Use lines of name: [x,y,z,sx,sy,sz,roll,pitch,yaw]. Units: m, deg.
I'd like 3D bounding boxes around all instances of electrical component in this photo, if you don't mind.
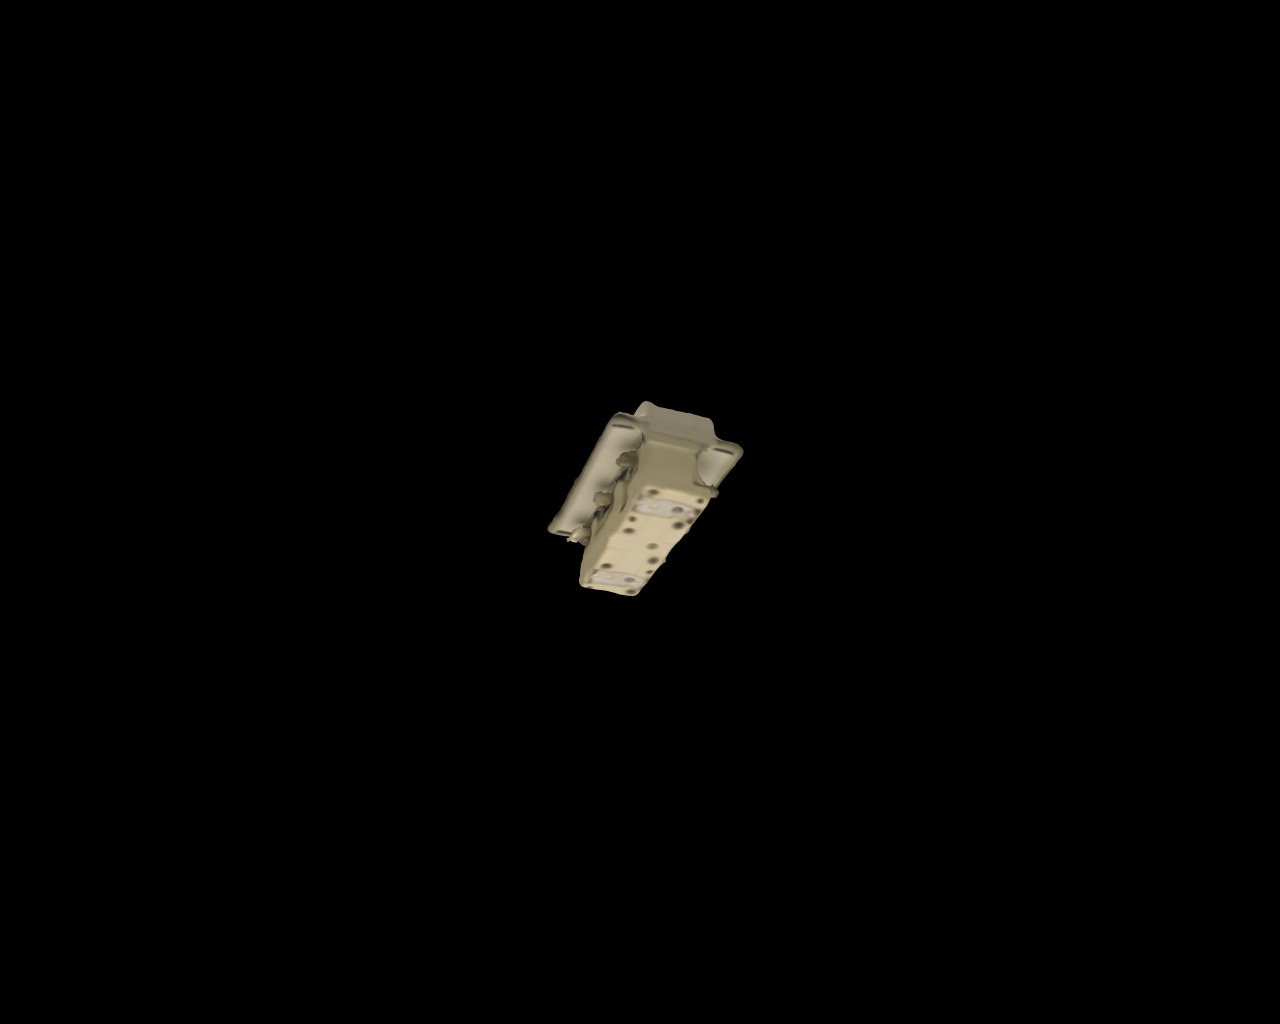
electrical component: [0.001,-0.003,0.650,0.079,0.063,0.121,13,-38,-18]
